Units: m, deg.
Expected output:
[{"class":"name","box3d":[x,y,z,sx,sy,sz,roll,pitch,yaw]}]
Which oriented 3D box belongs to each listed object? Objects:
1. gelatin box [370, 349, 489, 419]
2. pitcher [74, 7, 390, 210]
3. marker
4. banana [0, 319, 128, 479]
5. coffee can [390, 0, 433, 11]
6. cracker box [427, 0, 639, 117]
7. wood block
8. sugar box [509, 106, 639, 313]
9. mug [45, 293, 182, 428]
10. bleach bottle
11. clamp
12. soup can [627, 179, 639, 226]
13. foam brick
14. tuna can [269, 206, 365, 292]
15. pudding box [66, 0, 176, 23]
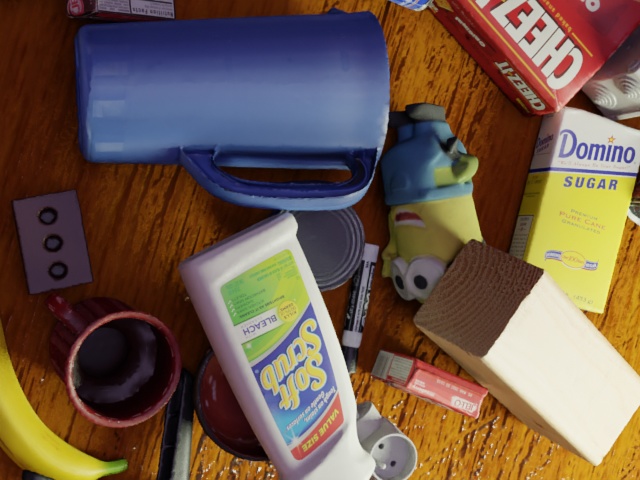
[{"class":"gelatin box","box3d":[0.094,0.125,0.931,0.073,0.089,0.030,25,83,-16]},{"class":"pitcher","box3d":[-0.070,-0.109,0.854,0.242,0.149,0.145,-3,110,-13]},{"class":"marker","box3d":[0.033,0.063,0.948,0.020,0.020,0.121,11,89,-16]},{"class":"banana","box3d":[-0.241,0.134,0.864,0.197,0.037,0.069,55,50,-14]},{"class":"coffee can","box3d":[0.037,-0.264,0.896,0.140,0.103,0.103,17,87,-17]},{"class":"cracker box","box3d":[0.218,-0.244,0.966,0.164,0.072,0.213,45,80,-13]},{"class":"wood block","box3d":[0.185,0.099,0.918,0.090,0.091,0.205,-54,128,-8]},{"class":"sugar box","box3d":[0.236,-0.028,0.991,0.093,0.048,0.176,15,89,-16]},{"class":"mug","box3d":[-0.175,0.085,0.846,0.093,0.082,0.117,-49,117,-11]},{"class":"bleach bottle","box3d":[-0.016,0.111,0.847,0.102,0.068,0.251,-27,96,-17]},{"class":"clamp","box3d":[-0.143,0.231,0.880,0.164,0.036,0.210,-25,102,-33]},{"class":"soup can","box3d":[0.342,-0.058,1.010,0.068,0.069,0.102,32,82,-15]},{"class":"foam brick","box3d":[-0.215,0.002,0.857,0.053,0.051,0.078,-12,95,-15]},{"class":"tuna can","box3d":[-0.006,0.001,0.927,0.086,0.034,0.086,-1,92,-16]},{"class":"pudding box","box3d":[-0.160,-0.230,0.851,0.089,0.039,0.113,-7,97,-54]}]
